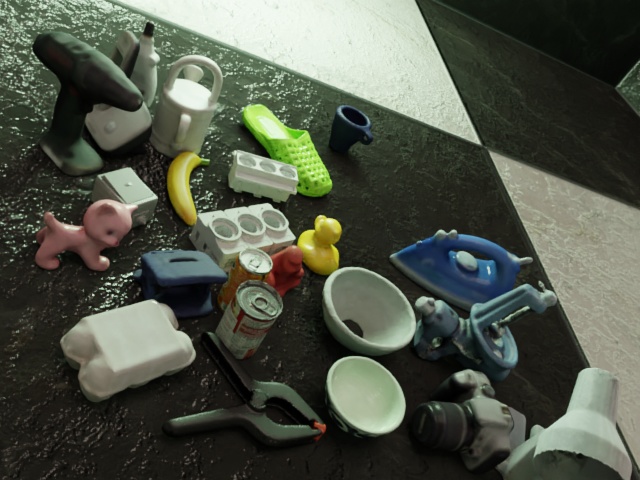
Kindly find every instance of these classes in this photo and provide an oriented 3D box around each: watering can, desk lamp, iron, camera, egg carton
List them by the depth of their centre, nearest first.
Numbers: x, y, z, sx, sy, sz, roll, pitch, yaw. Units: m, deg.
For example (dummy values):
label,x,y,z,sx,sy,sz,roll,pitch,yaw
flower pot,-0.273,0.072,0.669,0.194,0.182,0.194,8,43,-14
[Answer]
label,x,y,z,sx,sy,sz,roll,pitch,yaw
egg carton,-0.239,0.137,0.722,0.151,0.069,0.107,-15,57,-44
desk lamp,0.355,0.295,0.843,0.118,0.213,0.203,33,37,2
camera,0.211,0.265,0.869,0.137,0.100,0.143,13,41,-23
watering can,-0.245,-0.258,1.055,0.101,0.194,0.172,-3,49,-37
iron,0.283,0.042,1.133,0.259,0.141,0.118,22,38,-12

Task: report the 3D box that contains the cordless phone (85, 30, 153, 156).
label,x,y,z,sx,sy,sz,roll,pitch,yaw
cordless phone,-0.339,-0.252,0.990,0.094,0.185,0.147,-14,56,-43

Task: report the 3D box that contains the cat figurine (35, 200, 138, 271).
label,x,y,z,sx,sy,sz,roll,pitch,yaw
cat figurine,-0.321,-0.018,0.797,0.128,0.117,0.067,2,46,-33

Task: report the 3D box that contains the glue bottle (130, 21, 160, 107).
label,x,y,z,sx,sy,sz,roll,pitch,yaw
glue bottle,-0.341,-0.338,1.094,0.078,0.173,0.037,27,38,-7

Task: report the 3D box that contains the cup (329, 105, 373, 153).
label,x,y,z,sx,sy,sz,roll,pitch,yaw
cup,0.070,-0.244,1.342,0.092,0.095,0.117,-16,58,-44

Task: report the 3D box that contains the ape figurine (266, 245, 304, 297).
label,x,y,z,sx,sy,sz,roll,pitch,yaw
ape figurine,-0.057,0.046,0.931,0.078,0.092,0.076,7,44,-29

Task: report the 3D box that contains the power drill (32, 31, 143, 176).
label,x,y,z,sx,sy,sz,roll,pitch,yaw
power drill,-0.372,-0.209,0.900,0.229,0.208,0.076,44,39,15

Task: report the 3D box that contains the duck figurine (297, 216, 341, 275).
label,x,y,z,sx,sy,sz,roll,pitch,yaw
duck figurine,0.009,0.004,1.031,0.078,0.086,0.104,3,46,-32

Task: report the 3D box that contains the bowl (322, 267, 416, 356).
label,x,y,z,sx,sy,sz,roll,pitch,yaw
bowl,0.069,0.129,0.942,0.168,0.074,0.167,19,39,-16

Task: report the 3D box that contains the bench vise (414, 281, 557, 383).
label,x,y,z,sx,sy,sz,roll,pitch,yaw
bench vise,0.269,0.142,0.948,0.208,0.219,0.121,14,41,-22

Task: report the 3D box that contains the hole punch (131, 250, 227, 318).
label,x,y,z,sx,sy,sz,roll,pitch,yaw
hole punch,-0.203,0.050,0.827,0.109,0.091,0.101,-1,48,-36
